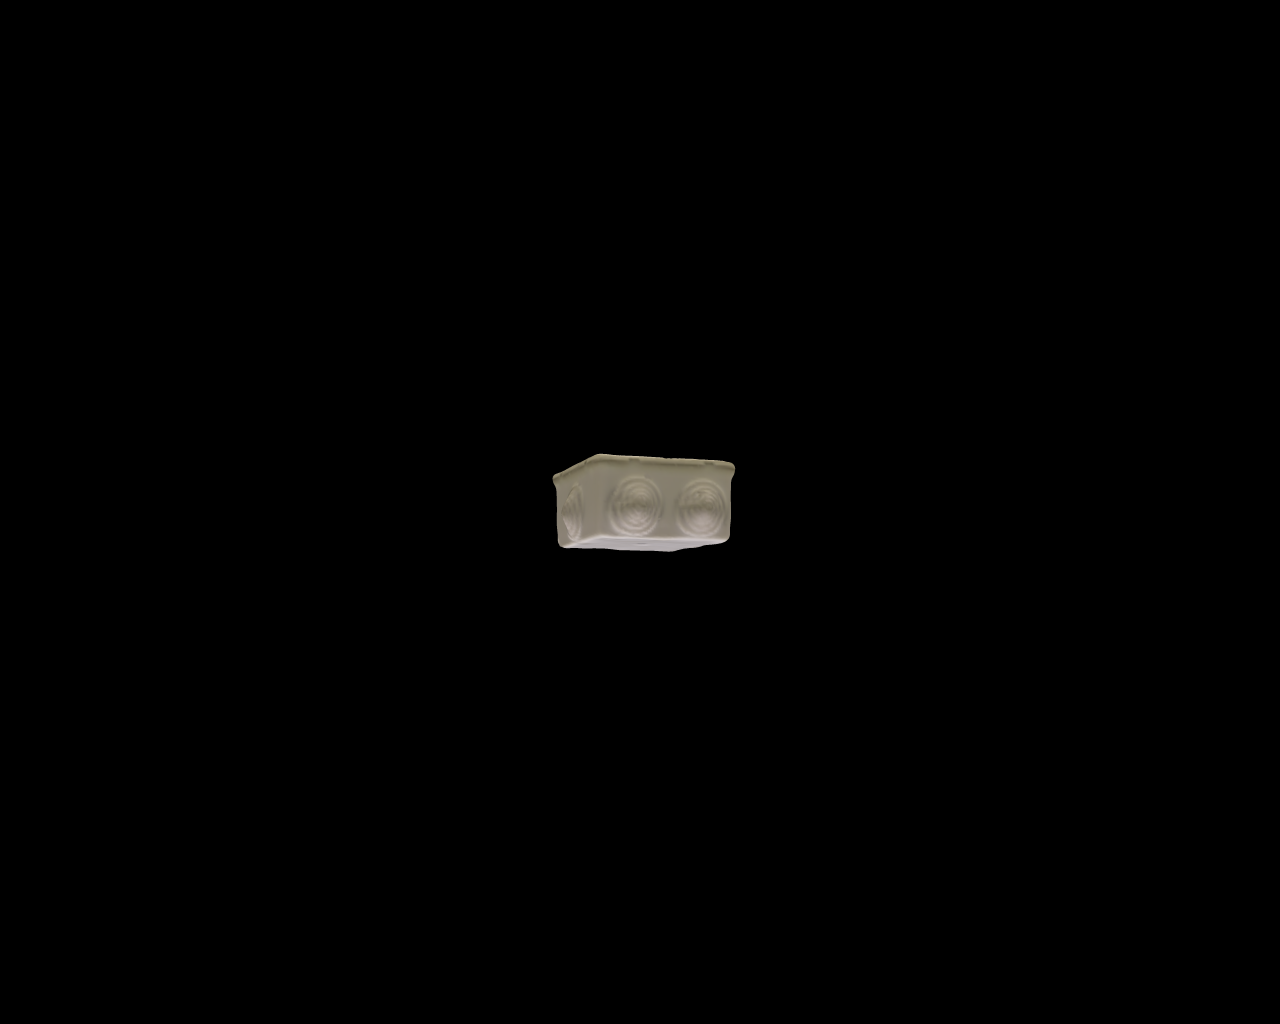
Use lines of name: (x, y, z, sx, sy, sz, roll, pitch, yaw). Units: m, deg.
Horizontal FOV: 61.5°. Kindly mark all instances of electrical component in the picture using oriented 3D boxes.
electrical component: (0.001, -0.003, 0.650, 0.100, 0.048, 0.099, 3, -7, -22)
